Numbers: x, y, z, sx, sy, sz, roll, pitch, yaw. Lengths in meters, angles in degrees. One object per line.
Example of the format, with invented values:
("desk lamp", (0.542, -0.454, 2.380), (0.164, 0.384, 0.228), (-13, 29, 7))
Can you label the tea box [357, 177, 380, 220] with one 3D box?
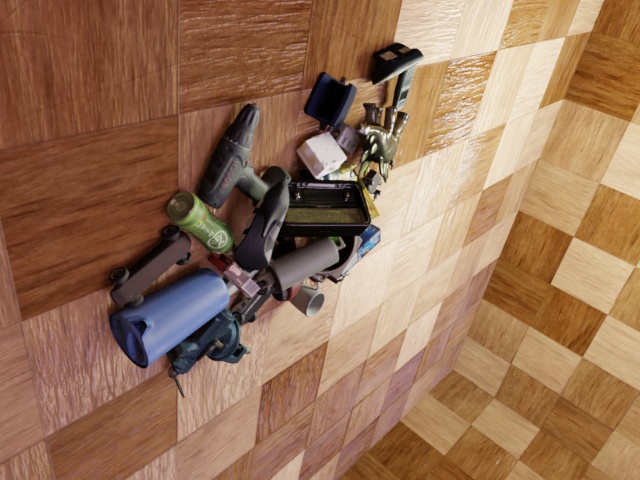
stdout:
("tea box", (0.101, -0.108, 1.557), (0.098, 0.068, 0.169), (-29, 150, 4))

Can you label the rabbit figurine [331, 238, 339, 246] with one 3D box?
("rabbit figurine", (0.056, 0.024, 1.604), (0.170, 0.121, 0.159), (-38, 151, -56))

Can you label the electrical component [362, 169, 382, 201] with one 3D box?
("electrical component", (0.162, -0.167, 1.642), (0.078, 0.045, 0.102), (-51, 149, -8))

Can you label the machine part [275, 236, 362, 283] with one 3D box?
("machine part", (-0.003, -0.004, 1.413), (0.201, 0.087, 0.201), (39, 78, -22))

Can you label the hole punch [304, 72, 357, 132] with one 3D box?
("hole punch", (0.041, -0.324, 1.284), (0.115, 0.092, 0.142), (5, 110, -61))

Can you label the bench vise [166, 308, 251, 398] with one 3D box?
("bench vise", (-0.268, 0.277, 1.359), (0.223, 0.129, 0.240), (-58, 143, -2))

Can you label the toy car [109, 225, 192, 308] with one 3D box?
("toy car", (-0.347, 0.053, 1.101), (0.202, 0.053, 0.089), (-45, 144, -28))

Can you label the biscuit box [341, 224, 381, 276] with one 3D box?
("biscuit box", (0.113, 0.026, 1.733), (0.203, 0.063, 0.059), (-41, 146, -27))

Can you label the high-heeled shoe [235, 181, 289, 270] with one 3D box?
("high-heeled shoe", (-0.130, -0.029, 1.231), (0.248, 0.086, 0.145), (129, -20, -60))

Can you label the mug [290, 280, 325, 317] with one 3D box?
("mug", (-0.048, 0.156, 1.577), (0.081, 0.107, 0.109), (-5, 117, -55))

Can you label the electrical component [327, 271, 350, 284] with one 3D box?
("electrical component", (0.047, 0.113, 1.716), (0.094, 0.063, 0.021), (-28, 139, -38))

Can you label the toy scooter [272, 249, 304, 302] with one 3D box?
("toy scooter", (-0.073, 0.082, 1.504), (0.135, 0.075, 0.183), (-26, 133, -39))

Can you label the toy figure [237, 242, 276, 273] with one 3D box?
("toy figure", (-0.148, 0.008, 1.341), (0.064, 0.058, 0.154), (37, 89, -39))

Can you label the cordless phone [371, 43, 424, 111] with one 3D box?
("cordless phone", (0.194, -0.413, 1.428), (0.146, 0.089, 0.184), (-35, 148, -34))

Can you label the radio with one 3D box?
("radio", (0.000, -0.078, 1.306), (0.229, 0.131, 0.073), (0, 154, -21))

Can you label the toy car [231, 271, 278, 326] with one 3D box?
("toy car", (-0.173, 0.158, 1.425), (0.201, 0.056, 0.073), (-50, 159, 19))

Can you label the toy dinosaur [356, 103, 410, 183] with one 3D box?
("toy dinosaur", (0.167, -0.262, 1.472), (0.471, 0.105, 0.198), (-14, 119, -69))

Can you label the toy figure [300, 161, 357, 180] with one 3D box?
("toy figure", (0.025, -0.164, 1.413), (0.180, 0.082, 0.089), (-18, 128, -50))

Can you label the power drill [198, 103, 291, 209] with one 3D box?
("power drill", (-0.150, -0.158, 1.166), (0.232, 0.086, 0.207), (-57, 154, 3))

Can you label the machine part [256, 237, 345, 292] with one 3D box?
("machine part", (-0.042, 0.057, 1.309), (0.243, 0.079, 0.079), (-26, 139, -22))
